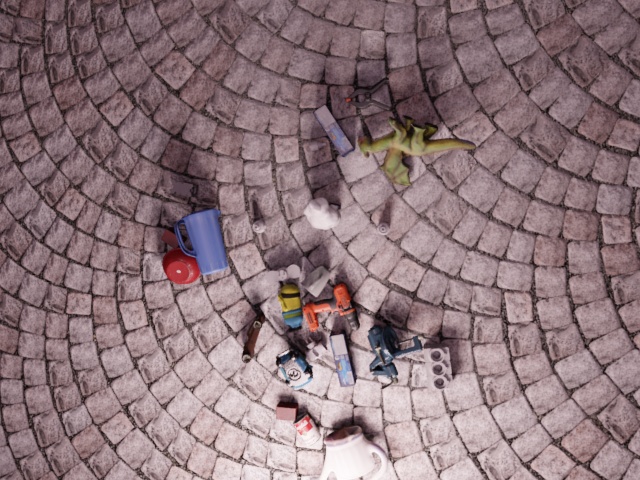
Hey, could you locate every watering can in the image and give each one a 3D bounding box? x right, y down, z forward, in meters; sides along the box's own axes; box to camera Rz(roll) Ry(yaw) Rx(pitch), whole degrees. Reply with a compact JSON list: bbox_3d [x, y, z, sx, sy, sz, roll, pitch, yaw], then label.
[{"bbox_3d":[0.077,0.829,1.931,0.346,0.104,0.225,-21,88,9],"label":"watering can"}]

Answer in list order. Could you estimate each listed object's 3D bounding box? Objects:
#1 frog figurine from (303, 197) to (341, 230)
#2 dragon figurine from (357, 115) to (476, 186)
[{"bbox_3d":[0.006,-0.095,1.888,0.138,0.160,0.122,26,99,7],"label":"frog figurine"},{"bbox_3d":[0.331,-0.313,1.879,0.411,0.124,0.239,23,113,9],"label":"dragon figurine"}]
